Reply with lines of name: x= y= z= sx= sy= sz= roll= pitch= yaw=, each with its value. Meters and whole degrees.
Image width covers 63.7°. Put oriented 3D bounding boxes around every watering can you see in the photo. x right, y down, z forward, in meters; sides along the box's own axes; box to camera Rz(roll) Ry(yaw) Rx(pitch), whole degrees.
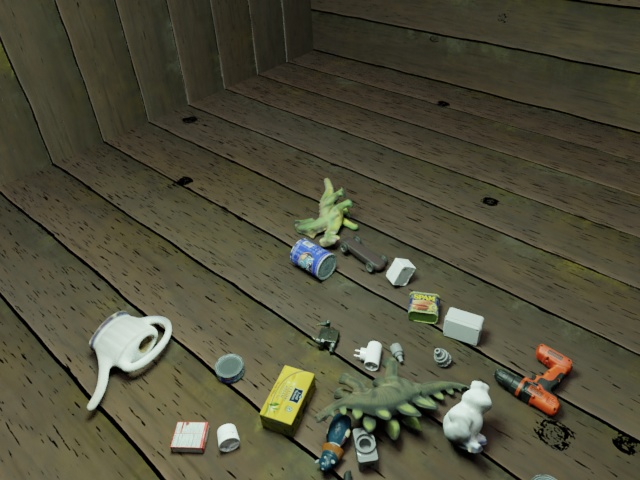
watering can: x=-0.619 y=0.343 z=1.573 sx=0.225 sy=0.101 sz=0.354 roll=19 pitch=44 yaw=27

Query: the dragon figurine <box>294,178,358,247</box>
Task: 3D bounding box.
dragon figurine: x=0.006 y=-0.106 z=2.098 sx=0.244 sy=0.119 sz=0.418 roll=-22 pitch=40 yaw=-10

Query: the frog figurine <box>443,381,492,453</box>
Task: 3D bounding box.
frog figurine: x=0.378 y=0.444 z=1.322 sx=0.137 sy=0.160 sz=0.122 roll=7 pitch=-10 yaw=-42
